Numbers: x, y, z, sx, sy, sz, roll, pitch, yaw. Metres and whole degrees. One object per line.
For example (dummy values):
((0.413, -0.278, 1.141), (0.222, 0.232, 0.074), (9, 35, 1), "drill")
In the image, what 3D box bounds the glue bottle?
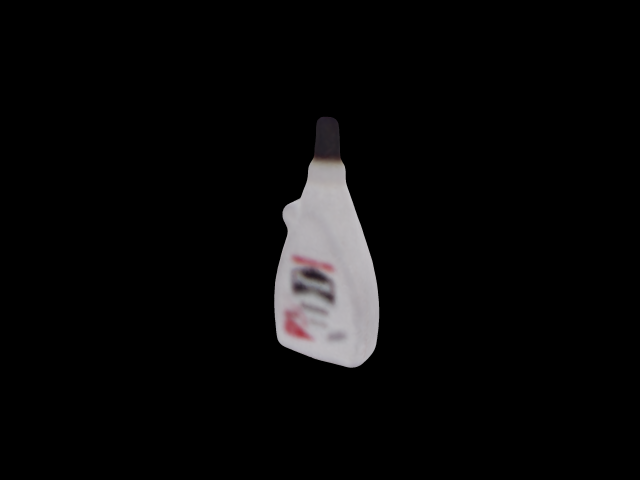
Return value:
((0.004, 0.001, 0.400), (0.078, 0.173, 0.037), (10, 23, 26), "glue bottle")
